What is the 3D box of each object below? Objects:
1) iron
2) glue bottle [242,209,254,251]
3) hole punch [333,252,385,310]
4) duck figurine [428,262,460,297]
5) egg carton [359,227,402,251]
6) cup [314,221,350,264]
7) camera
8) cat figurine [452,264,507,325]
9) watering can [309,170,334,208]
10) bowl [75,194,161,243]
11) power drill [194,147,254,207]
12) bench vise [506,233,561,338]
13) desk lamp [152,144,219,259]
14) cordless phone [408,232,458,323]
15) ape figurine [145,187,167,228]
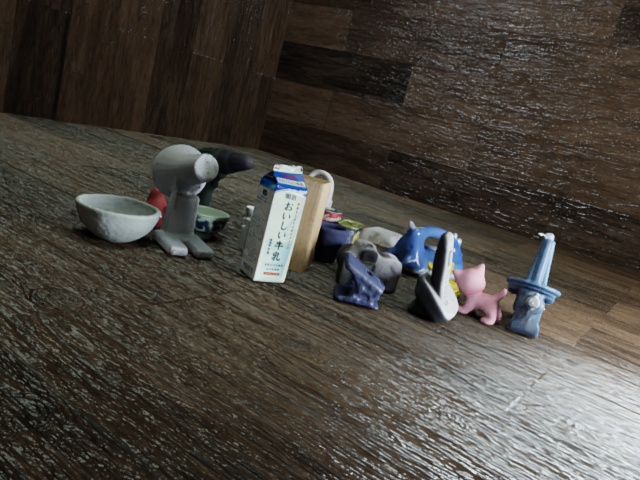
[{"bbox_3d":[0.314,0.028,1.566,0.259,0.141,0.118,7,14,-32],"label":"iron"},{"bbox_3d":[-0.132,-0.041,1.275,0.037,0.173,0.078,7,14,-30],"label":"glue bottle"},{"bbox_3d":[0.086,0.081,1.176,0.101,0.091,0.108,14,12,-2],"label":"hole punch"},{"bbox_3d":[0.305,0.089,1.412,0.104,0.086,0.078,18,13,15],"label":"duck figurine"},{"bbox_3d":[0.177,0.007,1.672,0.107,0.069,0.151,20,13,24],"label":"egg carton"},{"bbox_3d":[0.013,0.005,1.425,0.092,0.095,0.117,8,14,-30],"label":"cup"},{"bbox_3d":[0.102,0.048,1.323,0.143,0.101,0.136,11,13,-18],"label":"camera"},{"bbox_3d":[0.355,0.114,1.285,0.127,0.118,0.067,22,14,32],"label":"cat figurine"},{"bbox_3d":[-0.017,-0.107,1.657,0.101,0.194,0.173,16,12,6],"label":"watering can"},{"bbox_3d":[-0.413,-0.038,1.165,0.167,0.075,0.167,14,12,-3],"label":"bowl"},{"bbox_3d":[-0.275,-0.137,1.454,0.228,0.208,0.076,22,14,29],"label":"power drill"},{"bbox_3d":[0.490,0.098,1.270,0.121,0.220,0.207,14,12,-1],"label":"bench vise"},{"bbox_3d":[-0.284,-0.092,1.228,0.118,0.213,0.202,6,15,-36],"label":"desk lamp"},{"bbox_3d":[0.262,0.071,1.207,0.094,0.185,0.148,19,13,18],"label":"cordless phone"},{"bbox_3d":[-0.383,-0.078,1.338,0.078,0.092,0.076,10,13,-21],"label":"ape figurine"}]
